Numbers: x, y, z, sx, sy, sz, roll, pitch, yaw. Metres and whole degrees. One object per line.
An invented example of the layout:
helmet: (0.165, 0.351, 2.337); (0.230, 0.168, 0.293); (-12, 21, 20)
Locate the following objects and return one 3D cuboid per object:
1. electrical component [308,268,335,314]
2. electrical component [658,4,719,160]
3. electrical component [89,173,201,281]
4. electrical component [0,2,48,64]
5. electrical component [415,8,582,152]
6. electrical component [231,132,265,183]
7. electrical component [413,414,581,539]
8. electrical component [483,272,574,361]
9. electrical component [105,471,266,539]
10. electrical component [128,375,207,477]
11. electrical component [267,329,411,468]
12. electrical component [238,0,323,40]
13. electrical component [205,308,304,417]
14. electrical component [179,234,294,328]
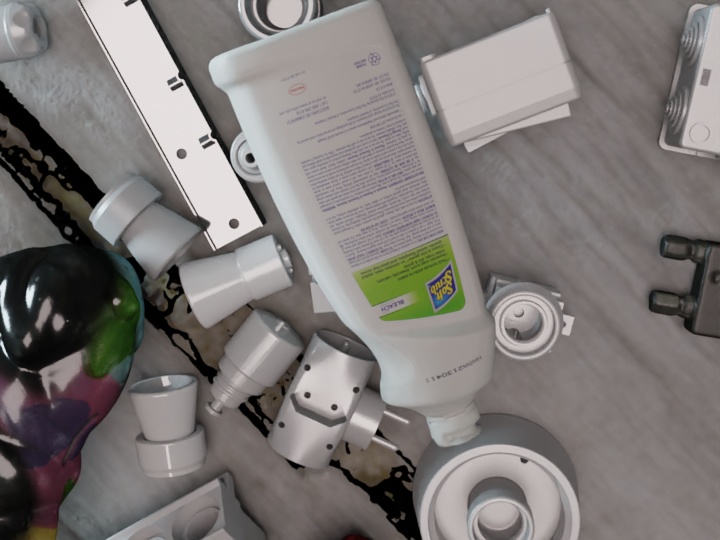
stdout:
electrical component: (0.000, 0.000, 0.665); (0.055, 0.048, 0.066); (-5, 99, 12)
electrical component: (0.232, -0.106, 0.630); (0.100, 0.048, 0.099); (11, 100, 2)
electrical component: (-0.134, -0.027, 0.668); (0.055, 0.045, 0.045); (42, 99, -3)
electrical component: (-0.226, -0.143, 0.661); (0.061, 0.035, 0.035); (-9, 99, 8)
electrical component: (0.076, -0.106, 0.634); (0.096, 0.061, 0.061); (-20, 97, 7)
electrical component: (-0.062, -0.069, 0.648); (0.035, 0.061, 0.035); (0, 99, 3)
electrical component: (0.087, 0.151, 0.675); (0.108, 0.060, 0.108); (1, 99, 4)
electrical component: (0.098, 0.028, 0.657); (0.066, 0.055, 0.048); (14, 100, 1)
electrical component: (-0.124, 0.194, 0.691); (0.121, 0.078, 0.063); (-30, 125, 8)
electrical component: (-0.122, 0.099, 0.688); (0.045, 0.045, 0.055); (-5, 100, 4)
electrical component: (-0.008, 0.089, 0.680); (0.079, 0.043, 0.077); (24, 100, 0)
electrical component: (-0.046, -0.155, 0.637); (0.045, 0.055, 0.045); (1, 99, 3)
electrical component: (-0.070, 0.060, 0.681); (0.040, 0.040, 0.078); (39, 100, -3)
electrical component: (-0.075, 0.004, 0.673); (0.065, 0.044, 0.044); (-22, 97, 2)
